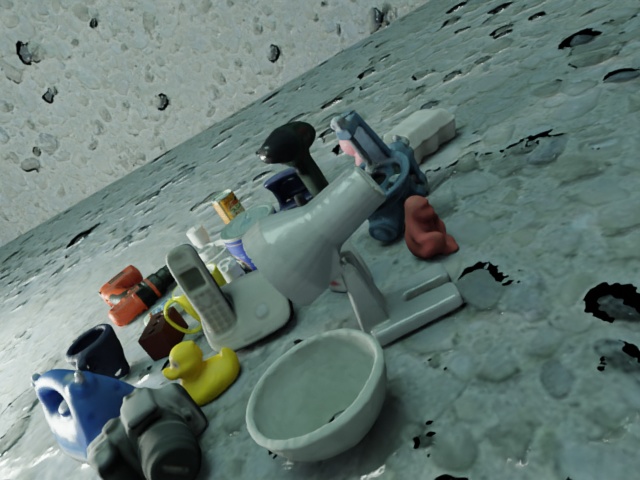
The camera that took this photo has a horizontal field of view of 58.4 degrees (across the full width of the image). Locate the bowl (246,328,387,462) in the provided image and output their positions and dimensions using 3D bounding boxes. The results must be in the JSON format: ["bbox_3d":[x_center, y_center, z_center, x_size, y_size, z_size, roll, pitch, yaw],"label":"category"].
[{"bbox_3d":[0.007,0.179,0.625,0.167,0.075,0.167,-26,24,13],"label":"bowl"}]

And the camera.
[{"bbox_3d":[-0.211,0.254,0.707,0.143,0.101,0.136,-38,24,-15],"label":"camera"}]

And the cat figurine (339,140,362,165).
[{"bbox_3d":[0.083,-0.197,1.221,0.067,0.118,0.127,-30,24,3],"label":"cat figurine"}]

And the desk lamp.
[{"bbox_3d":[0.038,0.025,0.718,0.203,0.214,0.118,-28,24,7],"label":"desk lamp"}]

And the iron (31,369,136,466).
[{"bbox_3d":[-0.376,0.246,0.871,0.257,0.142,0.119,-10,31,40],"label":"iron"}]

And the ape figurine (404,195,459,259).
[{"bbox_3d":[0.152,-0.023,0.828,0.076,0.092,0.078,-13,30,36],"label":"ape figurine"}]

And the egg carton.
[{"bbox_3d":[0.201,-0.211,1.168,0.150,0.069,0.107,-38,24,-16],"label":"egg carton"}]

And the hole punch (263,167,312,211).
[{"bbox_3d":[-0.065,-0.130,1.301,0.108,0.091,0.101,-25,24,15],"label":"hole punch"}]

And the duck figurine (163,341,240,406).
[{"bbox_3d":[-0.176,0.181,0.827,0.104,0.086,0.077,-33,24,-4],"label":"duck figurine"}]

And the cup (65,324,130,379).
[{"bbox_3d":[-0.379,0.214,0.995,0.091,0.095,0.117,-30,24,3],"label":"cup"}]

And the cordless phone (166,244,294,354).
[{"bbox_3d":[-0.137,0.072,0.871,0.147,0.185,0.094,-28,24,8],"label":"cordless phone"}]

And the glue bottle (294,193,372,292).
[{"bbox_3d":[0.008,0.003,0.848,0.077,0.173,0.037,-8,33,43],"label":"glue bottle"}]

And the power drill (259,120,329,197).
[{"bbox_3d":[-0.031,-0.135,1.123,0.075,0.209,0.229,-22,25,21],"label":"power drill"}]

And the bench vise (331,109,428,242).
[{"bbox_3d":[0.088,-0.131,0.957,0.121,0.220,0.207,-22,25,20],"label":"bench vise"}]
